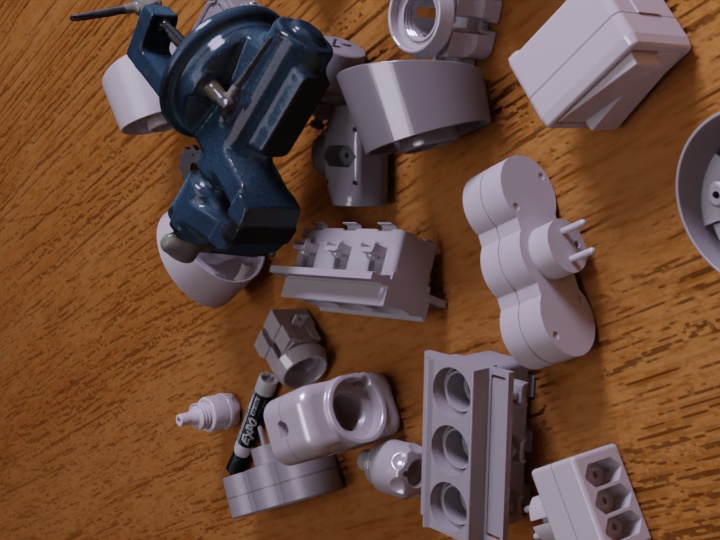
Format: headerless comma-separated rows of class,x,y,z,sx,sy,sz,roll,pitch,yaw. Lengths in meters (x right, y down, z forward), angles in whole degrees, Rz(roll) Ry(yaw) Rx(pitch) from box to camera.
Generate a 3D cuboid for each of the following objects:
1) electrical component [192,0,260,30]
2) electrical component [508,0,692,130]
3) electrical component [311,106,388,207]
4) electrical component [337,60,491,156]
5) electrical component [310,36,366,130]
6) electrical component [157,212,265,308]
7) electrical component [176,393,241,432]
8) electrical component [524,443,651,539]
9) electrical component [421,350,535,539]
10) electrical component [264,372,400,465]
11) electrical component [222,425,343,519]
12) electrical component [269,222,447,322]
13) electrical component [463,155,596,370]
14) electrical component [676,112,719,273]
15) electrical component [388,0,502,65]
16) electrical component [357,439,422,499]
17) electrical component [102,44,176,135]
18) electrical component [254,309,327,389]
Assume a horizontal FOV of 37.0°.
electrical component,-0.107,-0.194,0.938,0.096,0.061,0.061,-53,57,30
electrical component,0.142,-0.123,0.653,0.096,0.062,0.061,-45,62,43
electrical component,-0.012,-0.091,0.849,0.079,0.043,0.077,9,102,48
electrical component,0.040,-0.116,0.745,0.099,0.099,0.064,-15,90,49
electrical component,-0.023,-0.149,0.857,0.040,0.040,0.078,44,126,37
electrical component,-0.135,-0.019,0.965,0.064,0.099,0.099,-33,71,40
electrical component,-0.146,0.137,1.021,0.035,0.061,0.035,9,102,48
electrical component,0.138,0.159,0.707,0.077,0.047,0.065,-33,71,46
electrical component,0.083,0.121,0.753,0.079,0.063,0.121,11,103,48
electrical component,-0.019,0.115,0.845,0.059,0.095,0.053,-29,73,47
electrical component,-0.075,0.171,0.951,0.138,0.052,0.073,-28,74,47
electrical component,0.000,0.000,0.831,0.121,0.079,0.063,3,76,49
electrical component,0.121,-0.010,0.699,0.074,0.052,0.138,-27,75,47
electrical component,0.221,-0.037,0.571,0.099,0.064,0.099,9,102,48
electrical component,0.057,-0.176,0.747,0.058,0.057,0.078,30,117,43
electrical component,0.024,0.154,0.841,0.062,0.043,0.043,3,98,50
electrical component,-0.185,-0.164,1.000,0.099,0.099,0.064,-18,88,49
electrical component,-0.058,0.068,0.924,0.055,0.048,0.066,58,133,37
